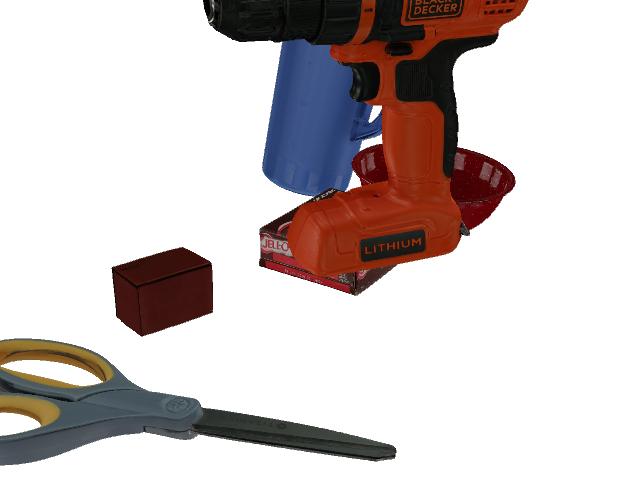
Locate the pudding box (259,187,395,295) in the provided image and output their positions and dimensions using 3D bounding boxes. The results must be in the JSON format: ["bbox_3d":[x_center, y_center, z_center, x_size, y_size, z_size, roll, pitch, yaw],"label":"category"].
[{"bbox_3d":[0.017,-0.002,0.853,0.090,0.039,0.113,17,26,26],"label":"pudding box"}]

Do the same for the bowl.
[{"bbox_3d":[0.109,-0.046,1.057,0.162,0.055,0.162,4,24,-2],"label":"bowl"}]

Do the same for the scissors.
[{"bbox_3d":[-0.078,0.083,0.456,0.202,0.016,0.096,14,27,26],"label":"scissors"}]

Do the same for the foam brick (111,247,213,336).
[{"bbox_3d":[-0.144,0.045,0.976,0.078,0.051,0.053,-17,27,-32],"label":"foam brick"}]

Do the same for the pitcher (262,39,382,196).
[{"bbox_3d":[0.015,-0.175,1.244,0.145,0.243,0.149,9,23,-12],"label":"pitcher"}]

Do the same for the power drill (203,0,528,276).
[{"bbox_3d":[0.024,-0.073,0.598,0.184,0.188,0.057,-9,34,-20],"label":"power drill"}]
